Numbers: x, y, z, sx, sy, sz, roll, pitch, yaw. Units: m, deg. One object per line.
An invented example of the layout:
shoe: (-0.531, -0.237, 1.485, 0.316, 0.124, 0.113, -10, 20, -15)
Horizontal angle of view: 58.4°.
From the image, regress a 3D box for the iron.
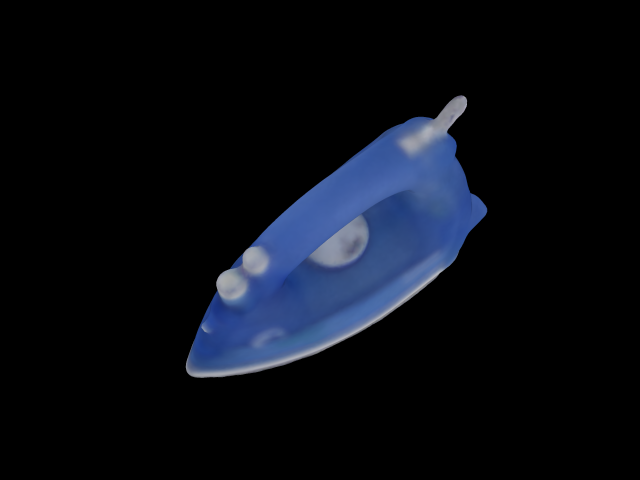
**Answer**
iron: (0.004, 0.001, 0.400, 0.258, 0.141, 0.118, -36, 71, -15)
